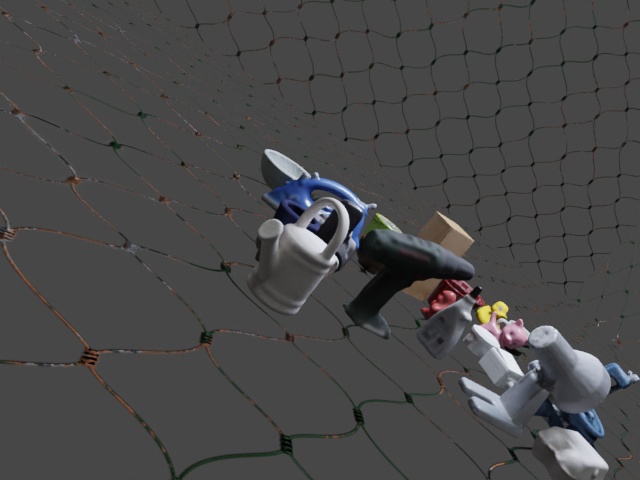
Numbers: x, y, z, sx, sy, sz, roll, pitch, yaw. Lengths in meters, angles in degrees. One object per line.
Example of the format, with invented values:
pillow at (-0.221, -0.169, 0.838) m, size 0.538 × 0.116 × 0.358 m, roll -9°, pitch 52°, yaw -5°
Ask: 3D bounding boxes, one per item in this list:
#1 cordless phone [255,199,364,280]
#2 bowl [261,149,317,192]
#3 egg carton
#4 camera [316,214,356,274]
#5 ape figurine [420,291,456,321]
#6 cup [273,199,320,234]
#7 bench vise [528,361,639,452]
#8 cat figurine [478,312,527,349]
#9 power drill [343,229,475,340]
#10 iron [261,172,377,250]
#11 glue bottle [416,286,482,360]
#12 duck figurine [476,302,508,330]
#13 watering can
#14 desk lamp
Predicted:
cordless phone at (-0.020, -0.015, 1.035) m, size 0.148 × 0.185 × 0.094 m, roll 33°, pitch 16°, yaw -12°
bowl at (-0.092, -0.159, 1.485) m, size 0.168 × 0.074 × 0.167 m, roll 34°, pitch 16°, yaw -11°
egg carton at (0.474, 0.414, 1.086) m, size 0.151 × 0.069 × 0.107 m, roll 24°, pitch 20°, yaw -39°
camera at (0.011, 0.004, 1.199) m, size 0.143 × 0.100 × 0.137 m, roll 35°, pitch 16°, yaw -8°
ape figurine at (0.289, 0.159, 1.369) m, size 0.076 × 0.092 × 0.078 m, roll 46°, pitch 18°, yaw 29°
cup at (-0.051, -0.009, 1.115) m, size 0.117 × 0.095 × 0.092 m, roll 41°, pitch 16°, yaw 14°
bench vise at (0.541, 0.323, 1.212) m, size 0.207 × 0.219 × 0.122 m, roll 42°, pitch 17°, yaw 18°
cat figurine at (0.481, 0.244, 1.493) m, size 0.067 × 0.117 × 0.127 m, roll 18°, pitch 25°, yaw -49°
power drill at (0.153, 0.082, 1.085) m, size 0.230 × 0.208 × 0.075 m, roll 29°, pitch 17°, yaw -25°
iron at (0.005, -0.086, 1.367) m, size 0.259 × 0.141 × 0.118 m, roll 31°, pitch 17°, yaw -19°
glue bottle at (0.278, 0.163, 1.187) m, size 0.037 × 0.173 × 0.078 m, roll 22°, pitch 22°, yaw -42°
duck figurine at (0.515, 0.219, 1.693) m, size 0.078 × 0.086 × 0.104 m, roll 32°, pitch 17°, yaw -18°
watering can at (-0.028, 0.018, 0.909) m, size 0.100 × 0.194 × 0.173 m, roll 43°, pitch 17°, yaw 19°
desk lamp at (0.416, 0.274, 1.097) m, size 0.204 × 0.213 × 0.117 m, roll 31°, pitch 17°, yaw -21°
